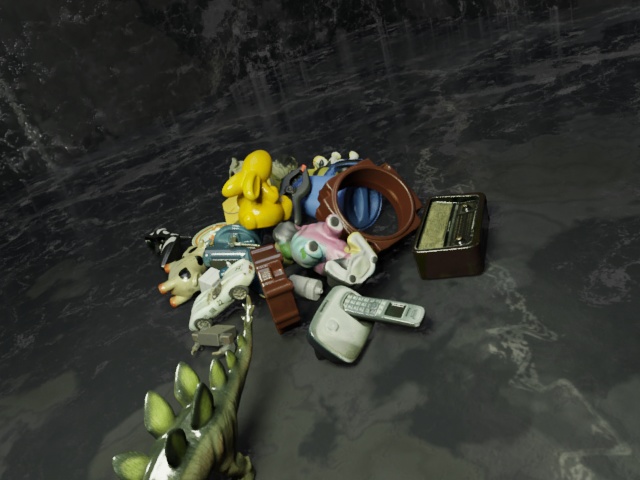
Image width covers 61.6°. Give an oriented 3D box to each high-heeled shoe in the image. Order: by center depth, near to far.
[{"bbox_3d":[-0.439,0.026,1.452,0.145,0.086,0.249,-3,18,4],"label":"high-heeled shoe"}]

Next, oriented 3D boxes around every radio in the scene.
[{"bbox_3d":[0.279,-0.015,1.123,0.131,0.073,0.230,-5,33,24],"label":"radio"}]

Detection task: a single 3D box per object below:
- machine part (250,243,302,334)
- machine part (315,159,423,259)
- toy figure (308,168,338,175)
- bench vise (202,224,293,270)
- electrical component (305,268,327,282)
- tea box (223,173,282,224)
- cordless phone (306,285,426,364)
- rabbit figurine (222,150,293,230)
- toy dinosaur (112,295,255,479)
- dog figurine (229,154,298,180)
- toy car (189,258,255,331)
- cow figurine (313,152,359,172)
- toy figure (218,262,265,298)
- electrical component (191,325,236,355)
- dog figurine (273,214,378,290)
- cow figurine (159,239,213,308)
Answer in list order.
[{"bbox_3d":[-0.086,0.093,1.056,0.056,0.179,0.179,-19,29,-8],"label":"machine part"},{"bbox_3d":[0.109,-0.066,1.184,0.201,0.201,0.087,-31,-12,-26],"label":"machine part"},{"bbox_3d":[-0.023,-0.167,1.543,0.180,0.089,0.082,10,78,35],"label":"toy figure"},{"bbox_3d":[-0.164,0.004,1.309,0.224,0.128,0.241,-10,34,9],"label":"bench vise"},{"bbox_3d":[0.028,0.041,1.203,0.075,0.047,0.119,13,44,42],"label":"electrical component"},{"bbox_3d":[-0.177,-0.100,1.452,0.169,0.068,0.098,-37,50,20],"label":"tea box"},{"bbox_3d":[0.084,0.156,0.942,0.184,0.088,0.146,4,35,27],"label":"cordless phone"},{"bbox_3d":[-0.151,-0.117,1.226,0.122,0.173,0.162,10,15,28],"label":"rabbit figurine"},{"bbox_3d":[-0.168,0.281,0.754,0.105,0.198,0.471,-4,34,19],"label":"toy dinosaur"},{"bbox_3d":[-0.183,-0.221,1.744,0.190,0.121,0.173,-19,29,-31],"label":"dog figurine"},{"bbox_3d":[-0.211,0.119,1.136,0.202,0.056,0.074,-40,27,21],"label":"toy car"},{"bbox_3d":[0.038,-0.213,1.615,0.168,0.068,0.098,4,42,36],"label":"cow figurine"},{"bbox_3d":[-0.148,0.088,1.183,0.155,0.057,0.064,12,66,14],"label":"toy figure"},{"bbox_3d":[-0.212,0.201,1.077,0.102,0.045,0.078,-3,5,22],"label":"electrical component"},{"bbox_3d":[-0.005,0.031,1.106,0.108,0.191,0.219,-53,14,-22],"label":"dog figurine"},{"bbox_3d":[-0.312,0.069,1.316,0.127,0.085,0.195,-23,26,6],"label":"cow figurine"}]
